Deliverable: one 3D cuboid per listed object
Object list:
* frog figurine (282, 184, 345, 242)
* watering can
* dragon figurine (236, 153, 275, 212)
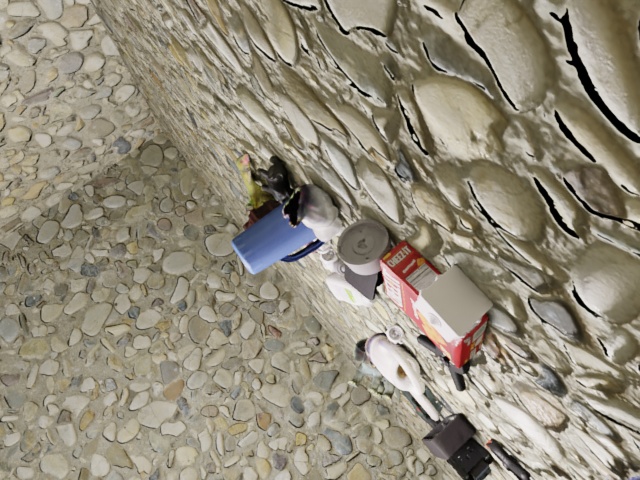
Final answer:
[{"bbox_3d":[0.004,-0.062,1.230,0.158,0.123,0.137,17,175,-28],"label":"frog figurine"},{"bbox_3d":[0.261,0.424,1.642,0.227,0.105,0.341,35,159,57],"label":"watering can"},{"bbox_3d":[-0.209,-0.150,1.819,0.401,0.122,0.248,73,173,-57],"label":"dragon figurine"}]
